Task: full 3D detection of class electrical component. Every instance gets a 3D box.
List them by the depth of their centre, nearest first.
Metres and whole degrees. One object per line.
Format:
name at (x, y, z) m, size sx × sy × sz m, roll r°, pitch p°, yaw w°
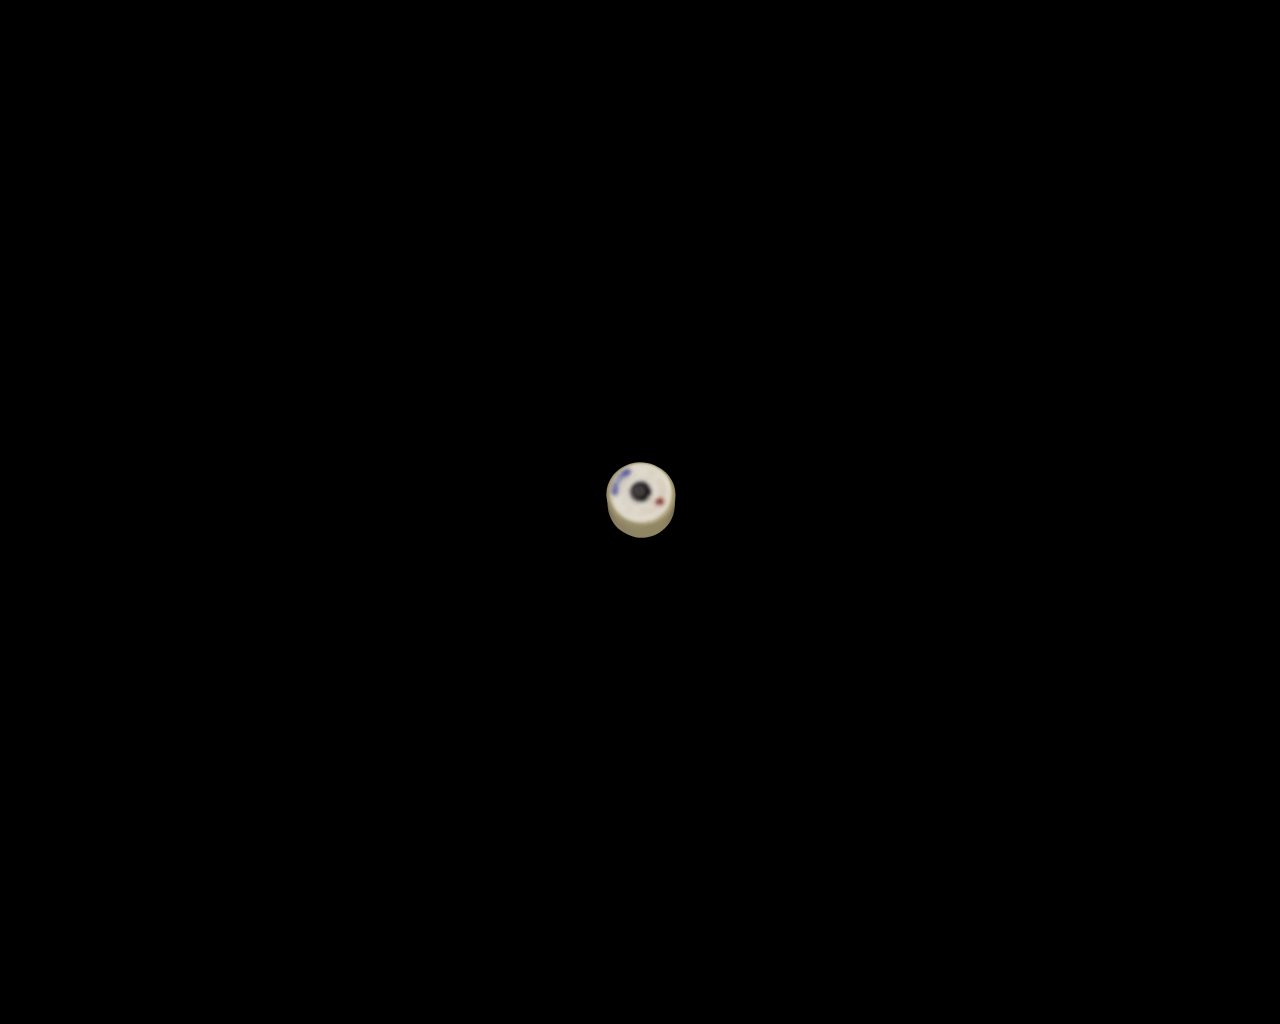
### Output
electrical component at (0.001, -0.003, 0.650) m, size 0.040 × 0.040 × 0.078 m, roll 0°, pitch -15°, yaw 0°
